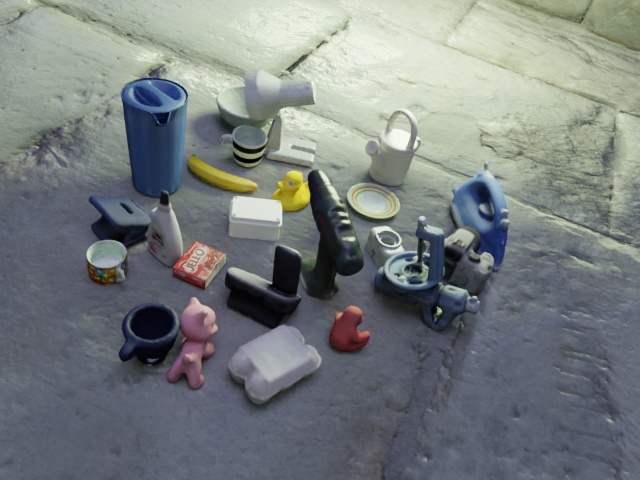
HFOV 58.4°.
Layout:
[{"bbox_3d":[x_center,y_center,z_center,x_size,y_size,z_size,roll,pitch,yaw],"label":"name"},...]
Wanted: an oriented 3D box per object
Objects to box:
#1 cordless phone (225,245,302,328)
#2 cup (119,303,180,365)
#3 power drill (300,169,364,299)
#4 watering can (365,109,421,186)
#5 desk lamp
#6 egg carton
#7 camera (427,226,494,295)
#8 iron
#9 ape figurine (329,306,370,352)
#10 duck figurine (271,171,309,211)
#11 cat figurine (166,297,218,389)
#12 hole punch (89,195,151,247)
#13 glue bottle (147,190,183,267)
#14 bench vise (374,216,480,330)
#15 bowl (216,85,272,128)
[{"bbox_3d":[-0.100,0.061,1.062,0.147,0.185,0.094,21,43,7],"label":"cordless phone"},{"bbox_3d":[-0.289,0.175,0.956,0.091,0.095,0.118,26,44,12],"label":"cup"},{"bbox_3d":[0.010,0.004,1.135,0.076,0.208,0.229,-9,47,-23],"label":"power drill"},{"bbox_3d":[0.191,-0.237,1.449,0.100,0.194,0.173,31,45,17],"label":"watering can"},{"bbox_3d":[-0.096,-0.313,1.436,0.203,0.213,0.118,10,43,-4],"label":"desk lamp"},{"bbox_3d":[-0.078,0.213,0.993,0.151,0.069,0.107,-25,55,-35],"label":"egg carton"},{"bbox_3d":[0.327,0.026,1.278,0.143,0.101,0.137,31,45,17],"label":"camera"},{"bbox_3d":[0.405,-0.064,1.365,0.119,0.141,0.258,3,44,-12],"label":"iron"},{"bbox_3d":[0.056,0.160,1.069,0.076,0.092,0.077,-16,51,-29],"label":"ape figurine"},{"bbox_3d":[-0.061,-0.123,1.339,0.105,0.086,0.077,-19,52,-31],"label":"duck figurine"},{"bbox_3d":[-0.212,0.166,0.970,0.067,0.118,0.128,12,43,-2],"label":"cat figurine"},{"bbox_3d":[-0.404,-0.049,1.163,0.108,0.091,0.101,40,48,25],"label":"hole punch"},{"bbox_3d":[-0.301,-0.029,1.109,0.078,0.173,0.037,33,46,19],"label":"glue bottle"},{"bbox_3d":[0.225,0.058,1.128,0.207,0.220,0.121,17,43,3],"label":"bench vise"},{"bbox_3d":[-0.198,-0.345,1.544,0.167,0.075,0.167,8,43,-7],"label":"bowl"}]
